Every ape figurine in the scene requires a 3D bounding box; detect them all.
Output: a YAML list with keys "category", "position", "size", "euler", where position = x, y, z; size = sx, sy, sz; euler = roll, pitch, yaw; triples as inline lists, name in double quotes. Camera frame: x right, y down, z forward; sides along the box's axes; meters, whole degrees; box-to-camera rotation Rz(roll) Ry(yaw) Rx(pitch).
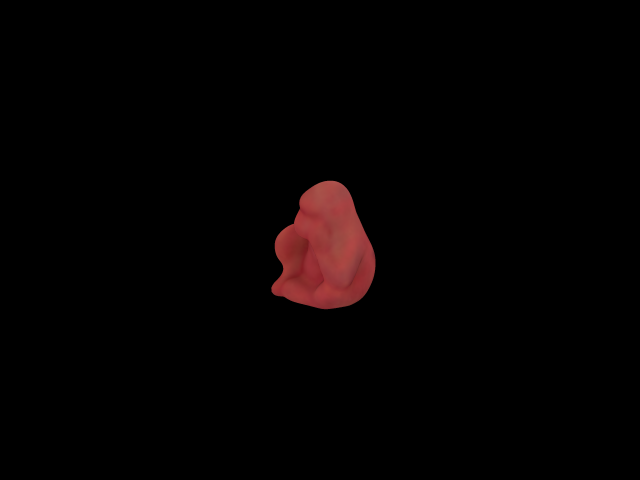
- category: "ape figurine"
  position: [0.004, 0.001, 0.400]
  size: [0.076, 0.092, 0.077]
  euler: [-8, 32, -13]
